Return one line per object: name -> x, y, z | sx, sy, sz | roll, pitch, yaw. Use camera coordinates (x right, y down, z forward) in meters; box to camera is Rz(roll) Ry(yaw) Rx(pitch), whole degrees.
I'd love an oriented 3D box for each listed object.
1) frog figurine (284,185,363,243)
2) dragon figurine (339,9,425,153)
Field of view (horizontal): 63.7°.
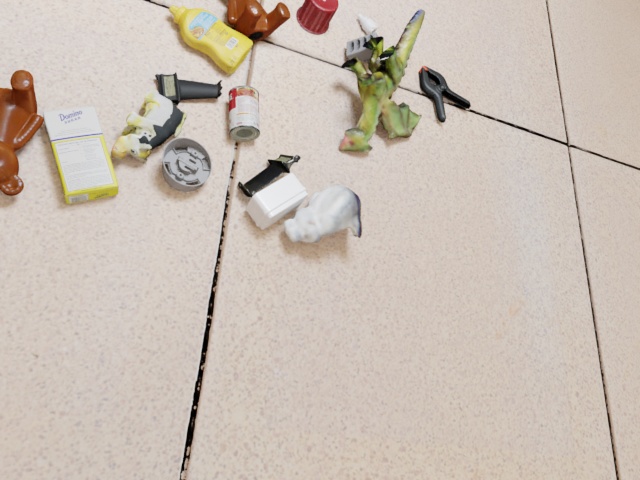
frog figurine -> 0.003, -0.054, 1.081 | 0.159, 0.120, 0.140 | 0, 37, -15
dragon figurine -> 0.180, -0.367, 1.274 | 0.416, 0.123, 0.238 | -45, 127, -22
